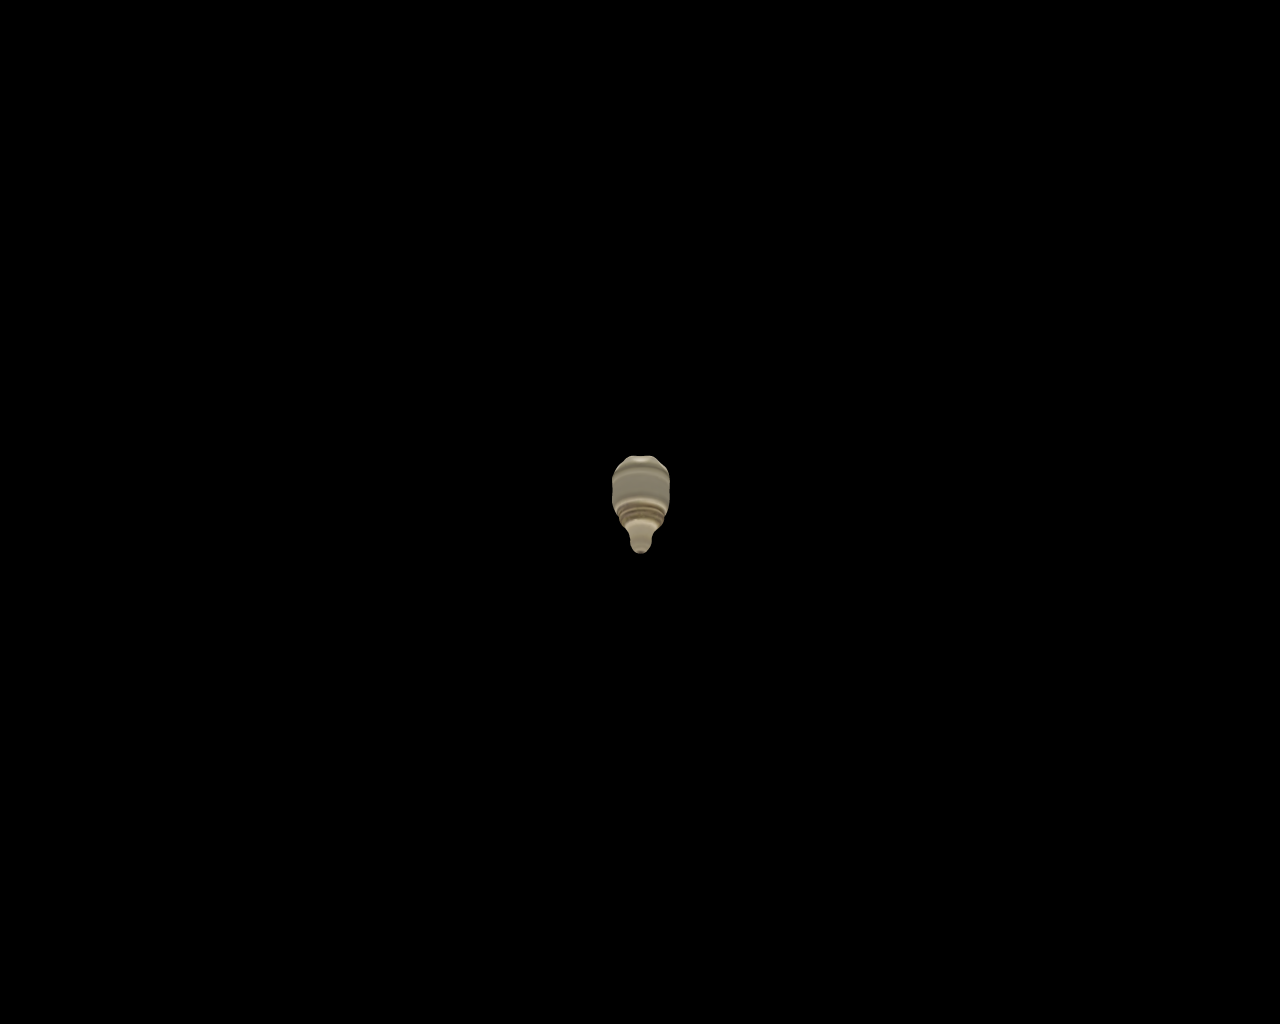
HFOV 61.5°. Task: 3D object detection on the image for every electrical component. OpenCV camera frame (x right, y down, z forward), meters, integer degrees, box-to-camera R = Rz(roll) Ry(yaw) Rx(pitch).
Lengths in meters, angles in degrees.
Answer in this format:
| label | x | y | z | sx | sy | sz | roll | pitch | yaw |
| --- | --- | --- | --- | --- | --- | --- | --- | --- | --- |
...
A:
| label | x | y | z | sx | sy | sz | roll | pitch | yaw |
| --- | --- | --- | --- | --- | --- | --- | --- | --- | --- |
| electrical component | 0.001 | -0.003 | 0.650 | 0.035 | 0.061 | 0.035 | 0 | -28 | 0 |
